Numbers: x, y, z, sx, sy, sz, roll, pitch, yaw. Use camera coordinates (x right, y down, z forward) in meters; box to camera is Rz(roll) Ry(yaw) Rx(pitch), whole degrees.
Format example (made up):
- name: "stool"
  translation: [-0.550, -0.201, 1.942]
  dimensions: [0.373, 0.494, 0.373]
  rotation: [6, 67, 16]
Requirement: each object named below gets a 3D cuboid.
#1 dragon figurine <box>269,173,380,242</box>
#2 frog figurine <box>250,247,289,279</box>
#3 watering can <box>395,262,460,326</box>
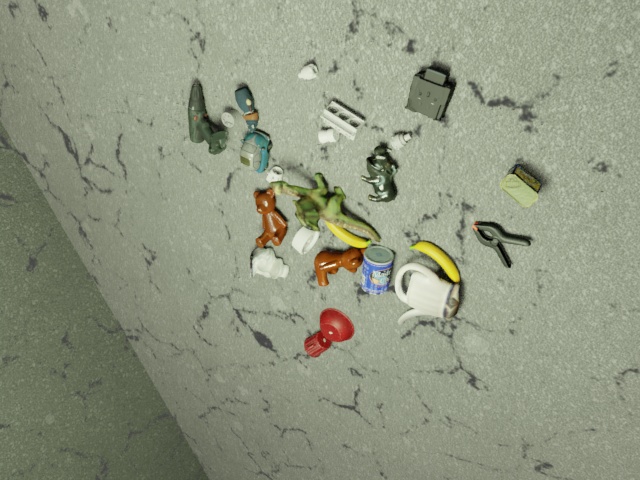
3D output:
- name: "dragon figurine"
  translation: [0.005, -0.087, 1.724]
  dimensions: [0.412, 0.247, 0.119]
  rotation: [38, 128, 11]
- name: "frog figurine"
  translation: [-0.205, 0.094, 2.091]
  dimensions: [0.159, 0.125, 0.135]
  rotation: [0, 115, -8]
- name: "watering can"
  translation: [0.362, 0.211, 1.763]
  dimensions: [0.225, 0.106, 0.339]
  rotation: [19, 139, 24]
